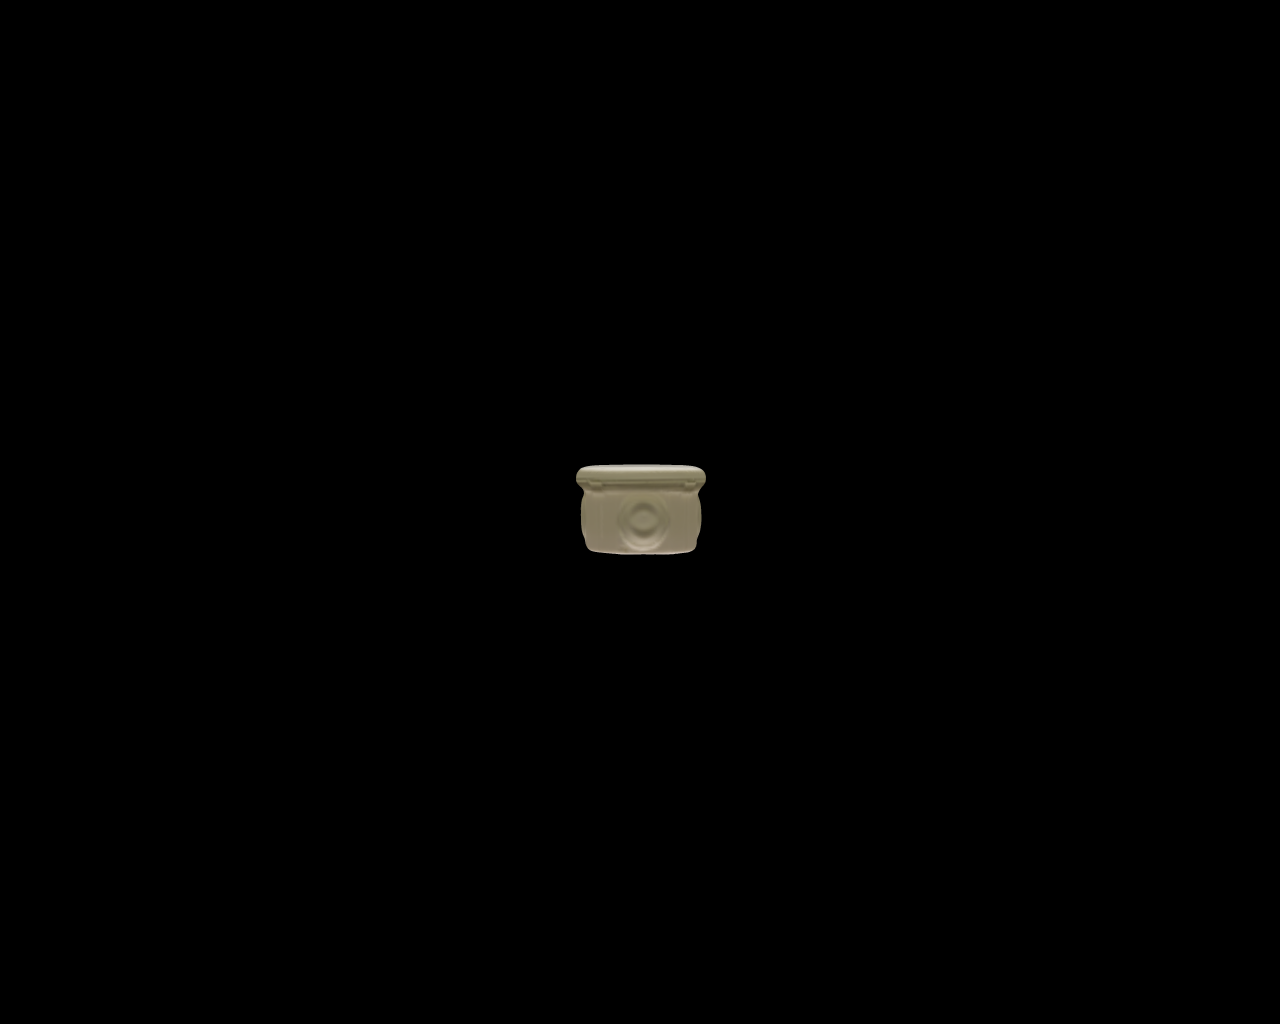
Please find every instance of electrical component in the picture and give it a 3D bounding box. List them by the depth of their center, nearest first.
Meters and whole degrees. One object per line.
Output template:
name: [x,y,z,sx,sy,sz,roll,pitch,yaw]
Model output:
electrical component: [0.001,-0.003,0.650,0.080,0.051,0.080,0,4,0]
